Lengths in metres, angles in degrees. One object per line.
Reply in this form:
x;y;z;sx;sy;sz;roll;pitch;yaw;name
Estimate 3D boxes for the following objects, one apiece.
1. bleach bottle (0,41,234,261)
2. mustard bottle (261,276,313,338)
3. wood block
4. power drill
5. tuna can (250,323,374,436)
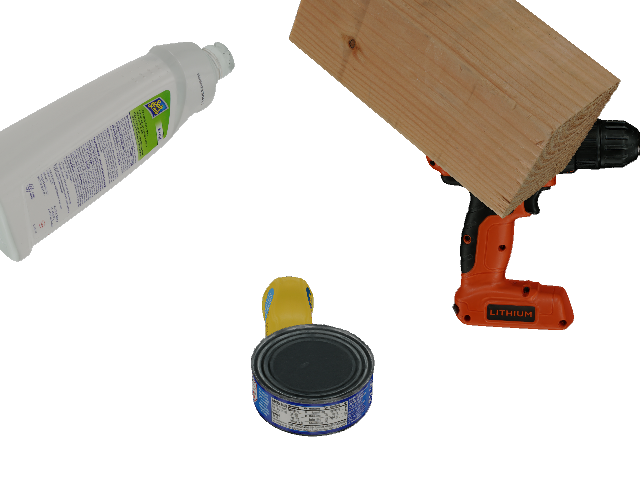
-0.175;-0.091;0.896;0.250;0.102;0.068;-37;63;-26;bleach bottle
-0.034;0.094;1.138;0.058;0.096;0.191;0;27;-4;mustard bottle
0.089;-0.126;0.745;0.090;0.206;0.091;-35;-21;-37;wood block
0.186;-0.018;0.938;0.185;0.188;0.057;2;13;17;power drill
-0.005;0.097;0.744;0.086;0.034;0.086;0;32;0;tuna can
